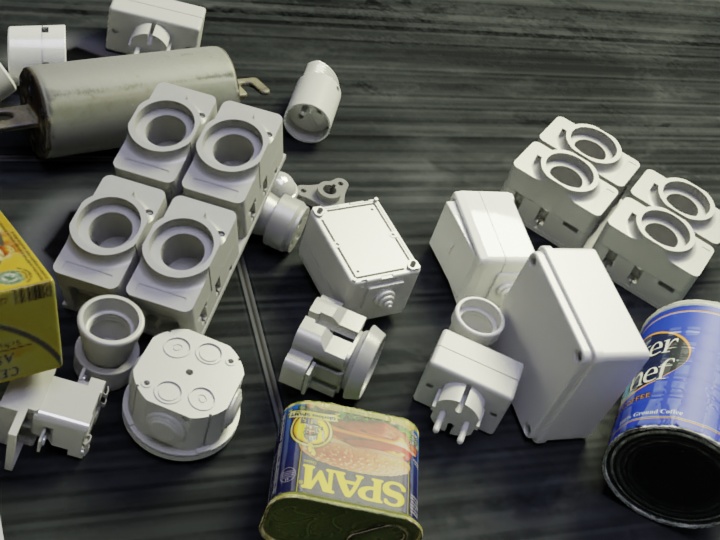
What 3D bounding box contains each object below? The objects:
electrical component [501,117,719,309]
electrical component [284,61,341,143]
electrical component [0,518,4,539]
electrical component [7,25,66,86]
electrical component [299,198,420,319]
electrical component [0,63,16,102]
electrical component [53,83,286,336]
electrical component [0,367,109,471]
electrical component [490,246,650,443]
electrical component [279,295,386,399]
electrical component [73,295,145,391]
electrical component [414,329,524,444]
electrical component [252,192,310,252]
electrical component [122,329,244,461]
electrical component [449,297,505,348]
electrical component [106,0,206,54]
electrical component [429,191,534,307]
[{"bbox_3d":[0.232,-0.056,0.976,0.186,0.060,0.105,34,46,13],"label":"electrical component"},{"bbox_3d":[-0.040,-0.159,0.992,0.043,0.043,0.081,17,45,-3],"label":"electrical component"},{"bbox_3d":[-0.235,0.150,0.598,0.062,0.089,0.150,-6,50,-24],"label":"electrical component"},{"bbox_3d":[-0.278,-0.184,0.927,0.047,0.055,0.055,-1,48,-15],"label":"electrical component"},{"bbox_3d":[0.000,0.000,0.843,0.062,0.061,0.096,-11,52,-27],"label":"electrical component"},{"bbox_3d":[-0.355,-0.175,0.895,0.074,0.052,0.138,-40,66,-13],"label":"electrical component"},{"bbox_3d":[-0.137,-0.048,0.802,0.105,0.060,0.186,17,58,7],"label":"electrical component"},{"bbox_3d":[-0.202,0.090,0.702,0.064,0.042,0.081,17,45,-6],"label":"electrical component"},{"bbox_3d":[0.152,0.056,0.809,0.056,0.108,0.108,0,48,-22],"label":"electrical component"},{"bbox_3d":[-0.017,0.060,0.784,0.057,0.058,0.078,23,44,7],"label":"electrical component"},{"bbox_3d":[-0.173,0.051,0.739,0.045,0.055,0.045,10,46,-10],"label":"electrical component"},{"bbox_3d":[0.074,0.095,0.788,0.066,0.047,0.076,24,45,4],"label":"electrical component"},{"bbox_3d":[-0.074,-0.044,0.870,0.055,0.045,0.045,24,45,5],"label":"electrical component"},{"bbox_3d":[-0.119,0.084,0.729,0.080,0.051,0.080,10,46,-10],"label":"electrical component"},{"bbox_3d":[0.086,0.050,0.836,0.040,0.046,0.040,10,46,-10],"label":"electrical component"},{"bbox_3d":[-0.191,-0.211,0.987,0.083,0.047,0.075,12,45,-8],"label":"electrical component"},{"bbox_3d":[0.102,-0.012,0.889,0.061,0.061,0.096,0,48,-19],"label":"electrical component"}]
